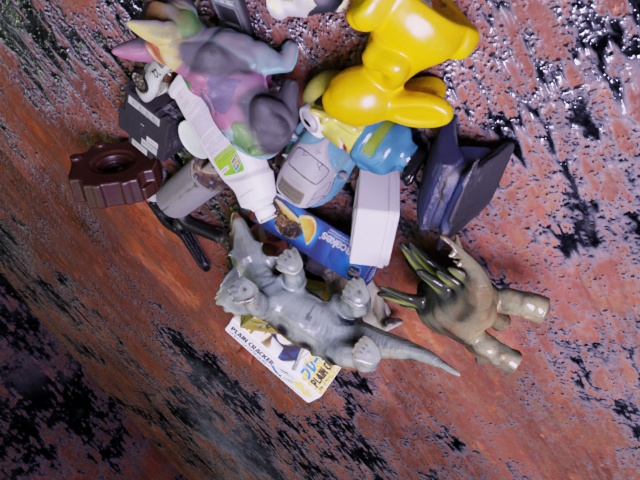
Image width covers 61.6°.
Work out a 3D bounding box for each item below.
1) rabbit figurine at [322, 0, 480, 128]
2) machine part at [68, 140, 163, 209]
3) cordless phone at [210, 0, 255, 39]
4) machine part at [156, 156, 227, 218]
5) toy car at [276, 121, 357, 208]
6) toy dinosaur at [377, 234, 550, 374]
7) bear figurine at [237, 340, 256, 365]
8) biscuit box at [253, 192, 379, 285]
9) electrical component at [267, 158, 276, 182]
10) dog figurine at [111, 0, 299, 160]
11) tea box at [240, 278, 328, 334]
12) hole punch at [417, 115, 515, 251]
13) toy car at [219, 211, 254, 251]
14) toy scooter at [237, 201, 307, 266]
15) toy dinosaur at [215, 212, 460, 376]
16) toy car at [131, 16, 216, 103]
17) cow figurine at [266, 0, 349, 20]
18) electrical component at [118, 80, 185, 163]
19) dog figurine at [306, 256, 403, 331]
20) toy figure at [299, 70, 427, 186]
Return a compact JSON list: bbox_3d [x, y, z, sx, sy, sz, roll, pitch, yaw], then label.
[{"bbox_3d":[0.078,-0.193,0.595,0.162,0.122,0.173,29,125,-20],"label":"rabbit figurine"},{"bbox_3d":[-0.385,-0.128,1.016,0.180,0.179,0.056,22,135,24],"label":"machine part"},{"bbox_3d":[-0.150,-0.342,0.690,0.147,0.089,0.184,25,159,20],"label":"cordless phone"},{"bbox_3d":[-0.238,-0.098,0.996,0.079,0.079,0.243,51,142,-12],"label":"machine part"},{"bbox_3d":[-0.017,-0.101,0.779,0.109,0.103,0.161,41,141,3],"label":"toy car"},{"bbox_3d":[0.176,0.082,0.689,0.199,0.105,0.471,26,166,9],"label":"toy dinosaur"},{"bbox_3d":[-0.066,0.239,1.138,0.196,0.132,0.120,37,147,17],"label":"bear figurine"},{"bbox_3d":[-0.002,-0.003,0.832,0.203,0.059,0.062,31,-176,16],"label":"biscuit box"},{"bbox_3d":[-0.120,-0.118,0.892,0.094,0.021,0.063,3,132,7],"label":"electrical component"},{"bbox_3d":[-0.144,-0.207,0.682,0.108,0.219,0.191,-14,74,57],"label":"dog figurine"},{"bbox_3d":[-0.051,0.119,0.966,0.169,0.098,0.068,16,150,-23],"label":"tea box"},{"bbox_3d":[0.157,-0.075,0.648,0.092,0.116,0.142,36,143,20],"label":"hole punch"},{"bbox_3d":[-0.147,0.027,1.031,0.053,0.089,0.202,28,140,18],"label":"toy car"},{"bbox_3d":[-0.067,-0.008,0.940,0.135,0.075,0.183,7,127,33],"label":"toy scooter"},{"bbox_3d":[-0.006,0.114,0.792,0.405,0.131,0.192,33,164,9],"label":"toy dinosaur"},{"bbox_3d":[-0.223,-0.272,0.813,0.202,0.073,0.056,-21,108,50],"label":"toy car"},{"bbox_3d":[-0.019,-0.330,0.583,0.098,0.068,0.167,13,138,24],"label":"cow figurine"},{"bbox_3d":[-0.298,-0.207,0.957,0.115,0.058,0.134,41,143,4],"label":"electrical component"},{"bbox_3d":[0.050,0.082,0.930,0.172,0.121,0.190,93,153,-73],"label":"dog figurine"},{"bbox_3d":[0.056,-0.144,0.689,0.180,0.089,0.082,33,159,7],"label":"toy figure"}]
